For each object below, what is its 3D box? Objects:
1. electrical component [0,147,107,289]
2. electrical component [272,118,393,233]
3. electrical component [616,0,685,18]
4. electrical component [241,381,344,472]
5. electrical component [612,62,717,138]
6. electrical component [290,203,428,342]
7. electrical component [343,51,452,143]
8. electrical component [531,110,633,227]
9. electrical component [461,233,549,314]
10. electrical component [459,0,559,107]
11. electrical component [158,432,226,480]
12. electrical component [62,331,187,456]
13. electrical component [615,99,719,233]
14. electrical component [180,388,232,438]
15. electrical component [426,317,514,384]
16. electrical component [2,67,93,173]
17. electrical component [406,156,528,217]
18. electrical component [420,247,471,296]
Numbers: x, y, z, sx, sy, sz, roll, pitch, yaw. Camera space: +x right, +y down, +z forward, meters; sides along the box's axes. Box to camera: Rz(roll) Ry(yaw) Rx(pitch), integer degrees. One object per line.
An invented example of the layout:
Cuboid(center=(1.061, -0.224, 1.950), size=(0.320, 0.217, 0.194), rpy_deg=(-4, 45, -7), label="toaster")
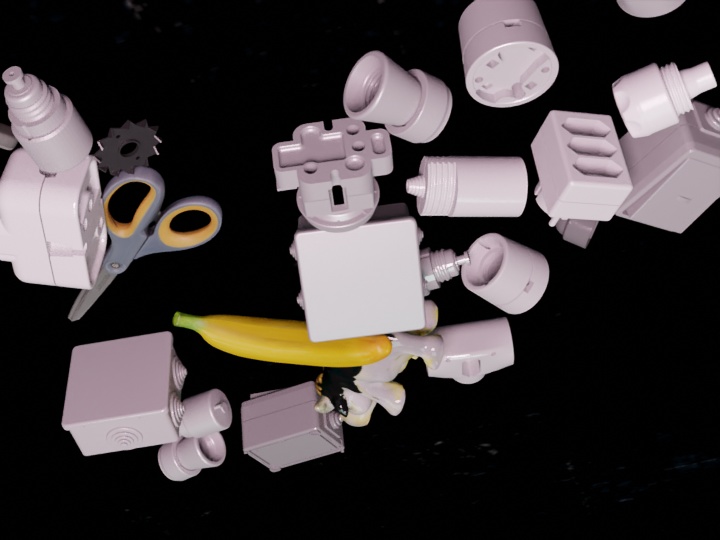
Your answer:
Cuboid(center=(-0.209, -0.034, 0.723), size=(0.059, 0.053, 0.095), rpy_deg=(6, 140, -1), label="electrical component")
Cuboid(center=(-0.017, -0.062, 0.728), size=(0.078, 0.058, 0.057), rpy_deg=(-8, 144, -1), label="electrical component")
Cuboid(center=(0.140, -0.176, 0.595), size=(0.079, 0.044, 0.077), rpy_deg=(-16, 146, 13), label="electrical component")
Cuboid(center=(-0.059, 0.146, 1.034), size=(0.096, 0.061, 0.061), rpy_deg=(-19, 145, 17), label="electrical component")
Cuboid(center=(0.200, -0.116, 0.703), size=(0.062, 0.043, 0.043), rpy_deg=(-22, 145, 19), label="electrical component")
Cuboid(center=(0.000, 0.000, 0.802), size=(0.100, 0.048, 0.099), rpy_deg=(-7, 112, 0), label="electrical component")
Cuboid(center=(0.024, -0.108, 0.677), size=(0.055, 0.045, 0.045), rpy_deg=(17, 140, -34), label="electrical component")
Cuboid(center=(0.147, -0.061, 0.754), size=(0.047, 0.065, 0.076), rpy_deg=(3, 146, -15), label="electrical component")
Cuboid(center=(0.114, 0.002, 0.856), size=(0.047, 0.055, 0.055), rpy_deg=(25, 135, -35), label="electrical component")
Cuboid(center=(0.087, -0.134, 0.647), size=(0.055, 0.047, 0.055), rpy_deg=(-5, 147, -3), label="electrical component")
Cuboid(center=(-0.170, 0.185, 1.088), size=(0.055, 0.045, 0.045), rpy_deg=(-27, 143, 28), label="electrical component")
Cuboid(center=(-0.198, 0.106, 0.913), size=(0.100, 0.099, 0.048), rpy_deg=(-9, 134, 3), label="electrical component")
Cuboid(center=(0.225, -0.075, 0.753), size=(0.062, 0.061, 0.096), rpy_deg=(13, 142, -28), label="electrical component")
Cuboid(center=(-0.159, 0.141, 1.026), size=(0.078, 0.040, 0.040), rpy_deg=(-20, 145, 19), label="electrical component")
Cuboid(center=(0.098, 0.078, 0.979), size=(0.077, 0.043, 0.079), rpy_deg=(-8, 147, 1), label="electrical component")
Cuboid(center=(-0.195, -0.094, 0.658), size=(0.040, 0.040, 0.078), rpy_deg=(-12, 146, 6), label="electrical component")
Cuboid(center=(0.073, -0.059, 0.763), size=(0.081, 0.043, 0.043), rpy_deg=(0, 147, -10), label="electrical component")
Cuboid(center=(0.049, 0.001, 0.853), size=(0.078, 0.040, 0.040), rpy_deg=(-16, 146, 11), label="electrical component")
